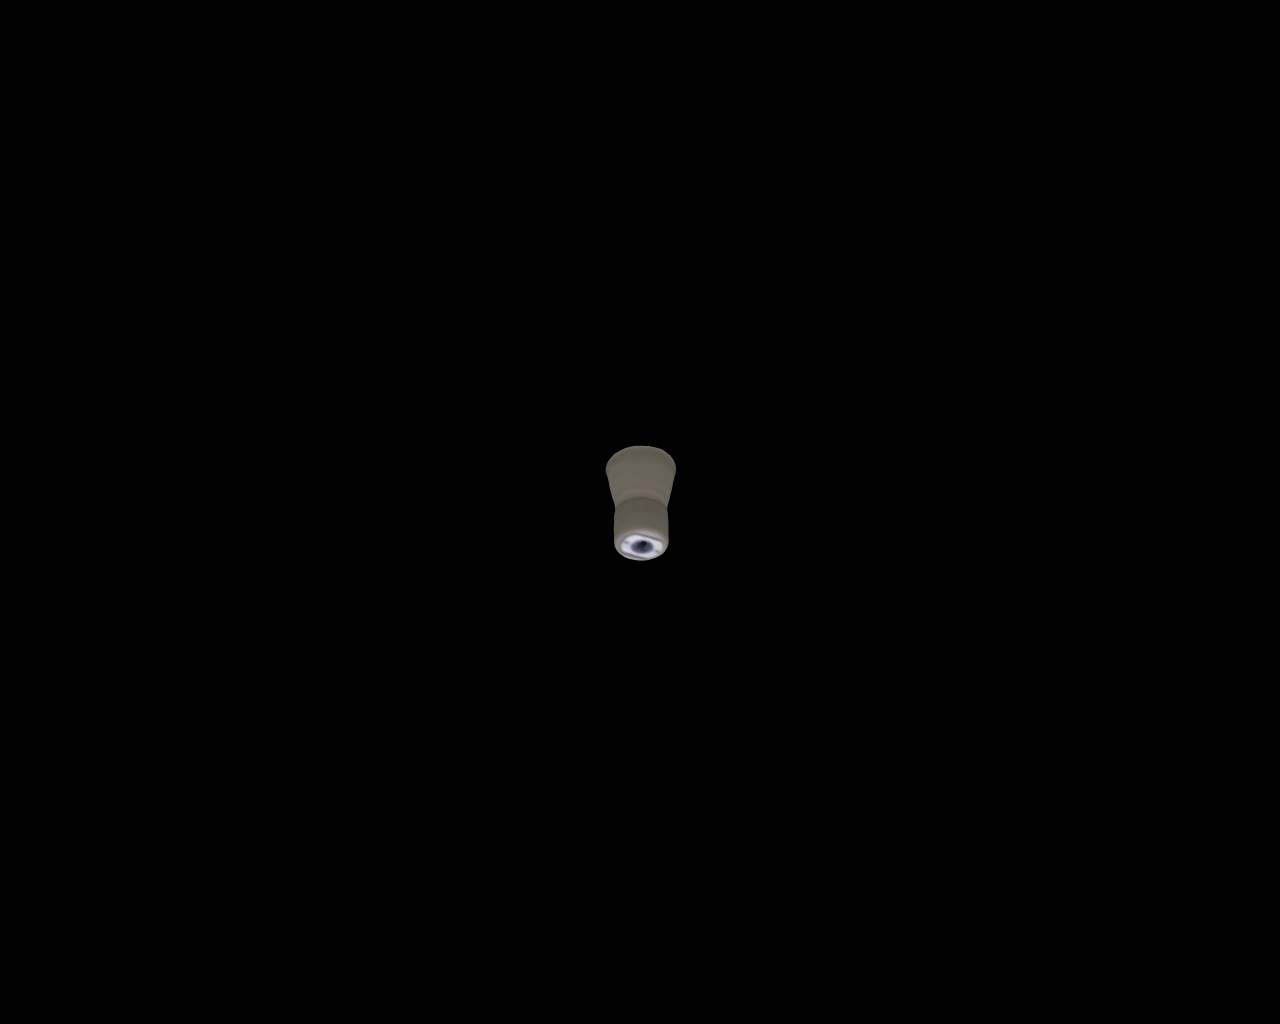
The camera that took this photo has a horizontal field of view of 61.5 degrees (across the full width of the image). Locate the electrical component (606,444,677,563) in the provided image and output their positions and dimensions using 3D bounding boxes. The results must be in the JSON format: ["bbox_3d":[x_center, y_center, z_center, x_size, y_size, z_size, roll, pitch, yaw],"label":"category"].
[{"bbox_3d":[0.001,-0.003,0.650,0.044,0.065,0.044,0,-38,0],"label":"electrical component"}]
